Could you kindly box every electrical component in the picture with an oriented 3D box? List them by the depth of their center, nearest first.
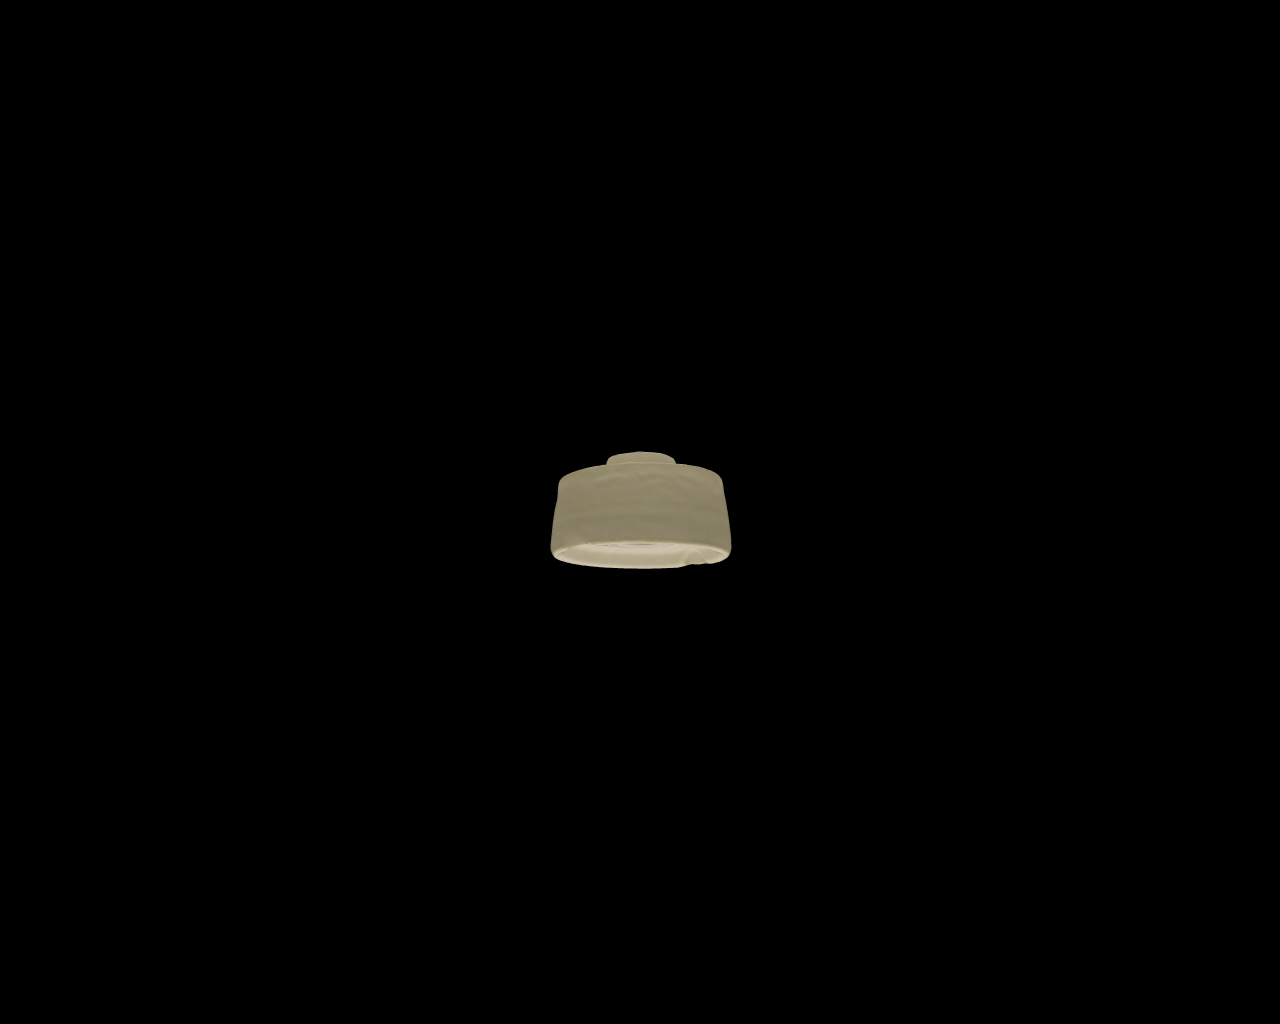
[{"bbox_3d":[0.001,-0.003,0.650,0.108,0.060,0.108,0,-11,0],"label":"electrical component"}]
